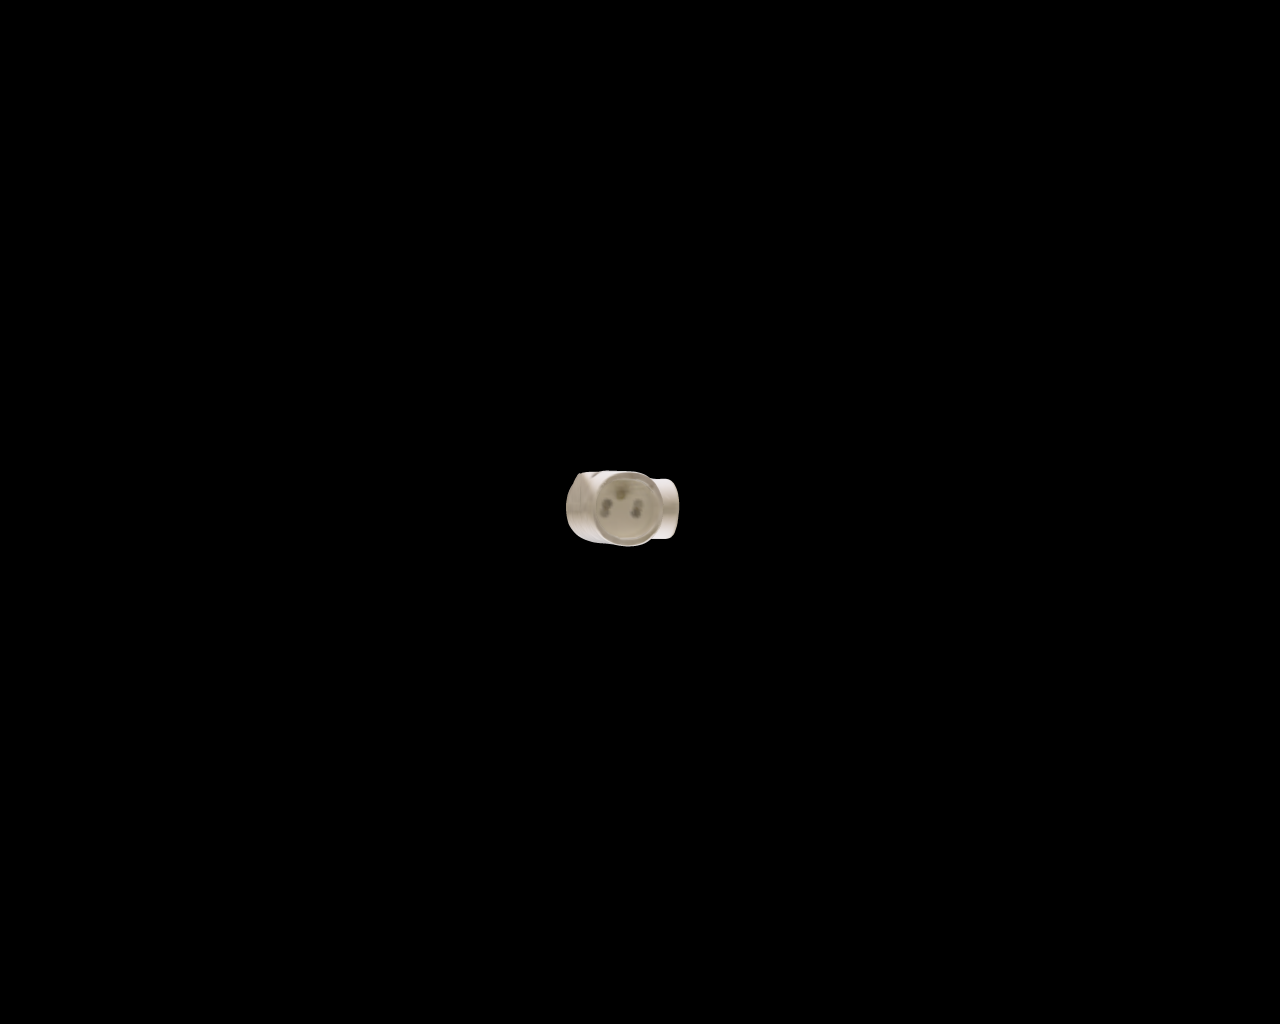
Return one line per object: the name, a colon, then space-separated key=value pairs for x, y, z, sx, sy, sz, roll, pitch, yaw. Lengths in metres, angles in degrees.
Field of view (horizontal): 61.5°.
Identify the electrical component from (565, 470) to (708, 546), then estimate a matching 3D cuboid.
electrical component: x=0.001 y=-0.003 z=0.650 sx=0.079 sy=0.044 sz=0.077 roll=0 pitch=0 yaw=-15
